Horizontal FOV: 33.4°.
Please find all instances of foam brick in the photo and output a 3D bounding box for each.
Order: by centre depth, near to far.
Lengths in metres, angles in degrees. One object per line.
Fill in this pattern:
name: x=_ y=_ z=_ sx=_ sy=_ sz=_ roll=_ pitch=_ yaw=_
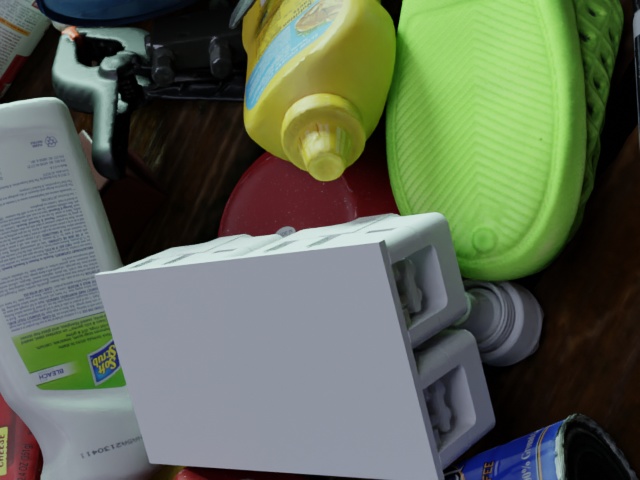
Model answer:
foam brick: x=-0.149 y=-0.023 z=0.706 sx=0.078 sy=0.051 sz=0.053 roll=-51 pitch=53 yaw=13

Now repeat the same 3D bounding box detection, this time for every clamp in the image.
clamp: x=-0.130 y=-0.096 z=0.692 sx=0.172 sy=0.120 sz=0.039 roll=25 pitch=138 yaw=40

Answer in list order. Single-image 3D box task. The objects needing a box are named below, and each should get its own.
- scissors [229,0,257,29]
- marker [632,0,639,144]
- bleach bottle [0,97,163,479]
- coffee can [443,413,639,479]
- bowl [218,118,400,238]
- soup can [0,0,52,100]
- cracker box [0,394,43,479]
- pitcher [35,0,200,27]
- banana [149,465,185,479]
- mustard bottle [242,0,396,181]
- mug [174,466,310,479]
scissors: x=-0.006 y=-0.213 z=0.603 sx=0.202 sy=0.016 sz=0.096 roll=-46 pitch=57 yaw=0
marker: x=0.163 y=-0.081 z=0.520 sx=0.020 sy=0.020 sz=0.121 roll=-9 pitch=73 yaw=33
bleach bottle: x=-0.156 y=0.049 z=0.607 sx=0.102 sy=0.068 sz=0.251 roll=-16 pitch=78 yaw=-15
coffee can: x=0.071 y=0.150 z=0.473 sx=0.140 sy=0.102 sz=0.103 roll=-28 pitch=63 yaw=26
bowl: x=-0.004 y=0.001 z=0.595 sx=0.162 sy=0.055 sz=0.162 roll=-9 pitch=73 yaw=34
soup can: x=-0.246 y=-0.157 z=0.798 sx=0.102 sy=0.068 sz=0.069 roll=-52 pitch=55 yaw=12
cracker box: x=-0.248 y=0.103 z=0.686 sx=0.214 sy=0.072 sz=0.164 roll=-5 pitch=65 yaw=18
pitcher: x=-0.147 y=-0.260 z=0.643 sx=0.145 sy=0.149 sz=0.243 roll=-20 pitch=84 yaw=19
banana: x=-0.106 y=0.167 z=0.624 sx=0.198 sy=0.037 sz=0.070 roll=-49 pitch=33 yaw=9
mustard bottle: x=-0.002 y=-0.096 z=0.569 sx=0.096 sy=0.058 sz=0.191 roll=-41 pitch=31 yaw=27
mug: x=-0.029 y=0.165 z=0.549 sx=0.117 sy=0.093 sz=0.081 roll=9 pitch=93 yaw=-4
